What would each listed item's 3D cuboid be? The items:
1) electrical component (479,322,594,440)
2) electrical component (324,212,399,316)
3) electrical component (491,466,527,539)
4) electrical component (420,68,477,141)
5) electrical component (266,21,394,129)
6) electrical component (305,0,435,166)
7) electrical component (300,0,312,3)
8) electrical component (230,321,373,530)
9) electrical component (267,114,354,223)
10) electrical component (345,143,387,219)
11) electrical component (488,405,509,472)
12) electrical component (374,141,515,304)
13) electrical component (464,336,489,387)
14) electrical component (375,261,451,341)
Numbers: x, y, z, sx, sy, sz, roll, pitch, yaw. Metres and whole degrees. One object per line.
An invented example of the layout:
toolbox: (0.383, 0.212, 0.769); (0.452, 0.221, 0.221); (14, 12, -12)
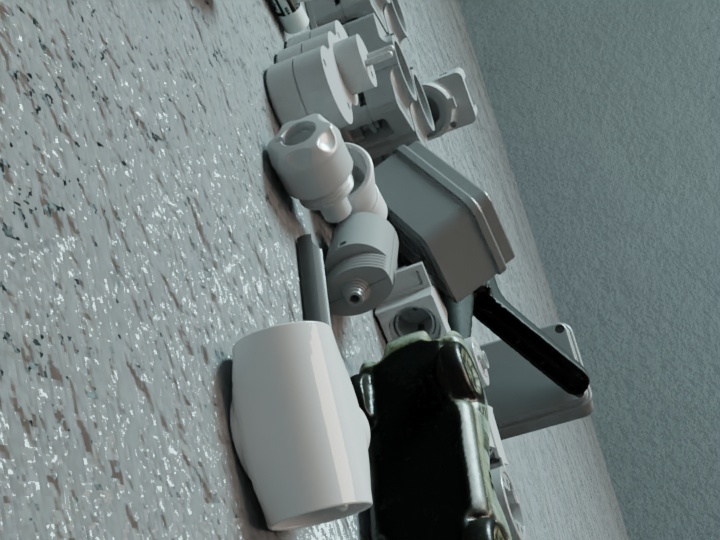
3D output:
electrical component: (0.140, 0.099, 0.938); (0.057, 0.113, 0.078); (51, 24, -64)
electrical component: (0.000, 0.000, 0.645); (0.081, 0.043, 0.043); (-80, 149, -65)
electrical component: (0.086, 0.171, 0.755); (0.055, 0.047, 0.055); (-19, 90, -77)
electrical component: (0.060, -0.150, 1.009); (0.055, 0.089, 0.050); (-64, 135, -72)
electrical component: (-0.012, -0.133, 0.714); (0.138, 0.074, 0.052); (-78, 148, -66)
electrical component: (0.006, -0.184, 0.895); (0.105, 0.060, 0.186); (45, 29, -63)
electrical component: (-0.042, -0.233, 0.803); (0.079, 0.043, 0.077); (49, 26, -61)
electrical component: (-0.019, 0.069, 0.461); (0.079, 0.044, 0.077); (41, 33, -66)
electrical component: (-0.024, -0.055, 0.624); (0.043, 0.043, 0.062); (-94, 162, -49)
electrical component: (-0.005, -0.048, 0.701); (0.065, 0.044, 0.044); (57, 18, -63)
electrical component: (0.079, 0.126, 0.802); (0.064, 0.042, 0.081); (37, 35, -66)
electrical component: (0.057, -0.038, 0.812); (0.113, 0.057, 0.078); (45, -11, 48)
electrical component: (0.054, 0.070, 0.723); (0.044, 0.065, 0.044); (-19, 90, -77)
electrical component: (0.040, 0.032, 0.771); (0.063, 0.042, 0.081); (-78, 148, -69)
